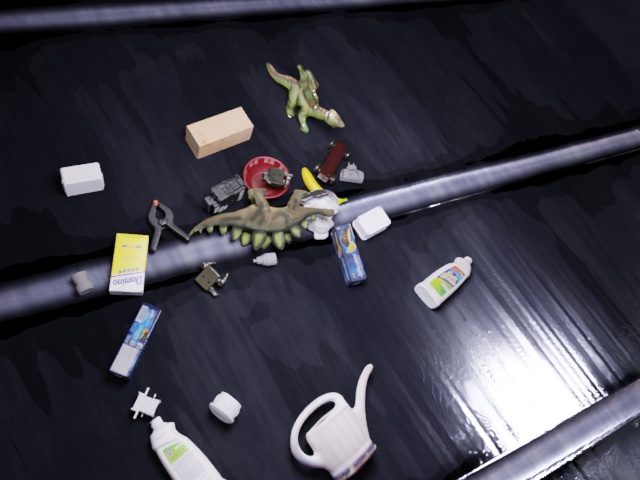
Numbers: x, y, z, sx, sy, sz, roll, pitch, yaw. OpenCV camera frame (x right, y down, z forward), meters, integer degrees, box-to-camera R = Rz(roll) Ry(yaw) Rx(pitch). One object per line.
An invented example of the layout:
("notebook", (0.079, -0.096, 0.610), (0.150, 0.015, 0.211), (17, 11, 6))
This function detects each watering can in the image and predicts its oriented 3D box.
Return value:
("watering can", (0.080, 0.533, 1.480), (0.352, 0.102, 0.226), (-32, 80, -28))

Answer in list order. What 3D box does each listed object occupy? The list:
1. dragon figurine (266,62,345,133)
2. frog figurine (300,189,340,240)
("dragon figurine", (-0.061, -0.544, 1.859), (0.123, 0.239, 0.412), (-37, 84, -23))
("frog figurine", (0.005, -0.088, 1.752), (0.137, 0.124, 0.157), (-20, 109, 1))
